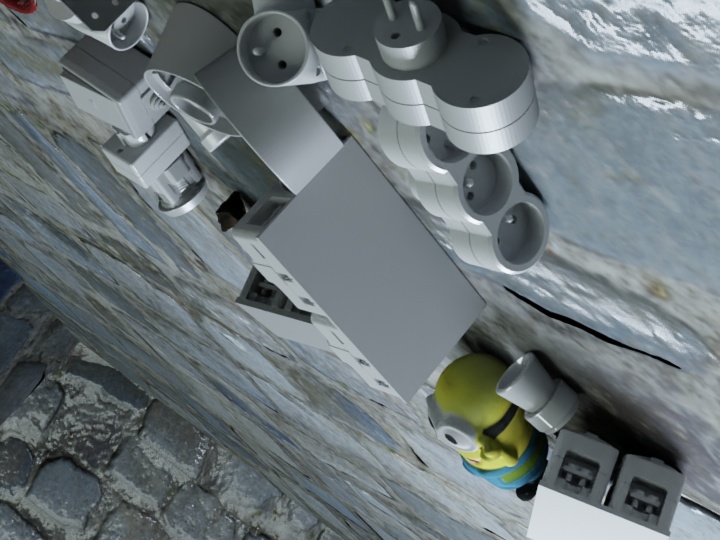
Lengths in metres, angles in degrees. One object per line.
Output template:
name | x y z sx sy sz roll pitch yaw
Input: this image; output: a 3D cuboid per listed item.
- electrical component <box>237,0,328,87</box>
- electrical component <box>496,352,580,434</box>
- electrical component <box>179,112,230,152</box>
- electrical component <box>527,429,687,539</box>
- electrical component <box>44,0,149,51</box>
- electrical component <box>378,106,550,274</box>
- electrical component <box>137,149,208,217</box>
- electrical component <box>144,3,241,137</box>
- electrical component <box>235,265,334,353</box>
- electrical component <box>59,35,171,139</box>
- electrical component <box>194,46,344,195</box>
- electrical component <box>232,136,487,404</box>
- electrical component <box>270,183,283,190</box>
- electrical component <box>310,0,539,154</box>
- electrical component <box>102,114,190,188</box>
electrical component | -0.044 -0.151 0.645 0.077 0.044 0.079 -42 -55 -74
electrical component | 0.146 0.102 0.882 0.055 0.045 0.045 42 163 -5
electrical component | -0.126 -0.129 0.903 0.046 0.040 0.040 49 162 -8
electrical component | 0.209 0.202 0.928 0.105 0.060 0.186 20 157 15
electrical component | -0.221 -0.213 0.853 0.077 0.043 0.079 34 -164 20
electrical component | 0.056 -0.058 0.669 0.074 0.052 0.138 16 150 54
electrical component | -0.193 -0.092 1.103 0.078 0.058 0.057 19 150 51
electrical component | -0.115 -0.149 0.827 0.099 0.064 0.099 26 167 6
electrical component | -0.023 0.035 0.984 0.150 0.061 0.089 14 162 30
electrical component | -0.216 -0.163 0.969 0.096 0.061 0.061 34 162 20
electrical component | -0.056 -0.112 0.742 0.108 0.060 0.108 50 -177 -3
electrical component | 0.000 0.000 0.839 0.186 0.105 0.060 49 161 -26
electrical component | -0.056 -0.048 0.949 0.065 0.044 0.044 38 163 26
electrical component | 0.029 -0.119 0.574 0.138 0.052 0.073 29 159 32
electrical component | -0.213 -0.131 1.033 0.047 0.065 0.076 30 160 30
